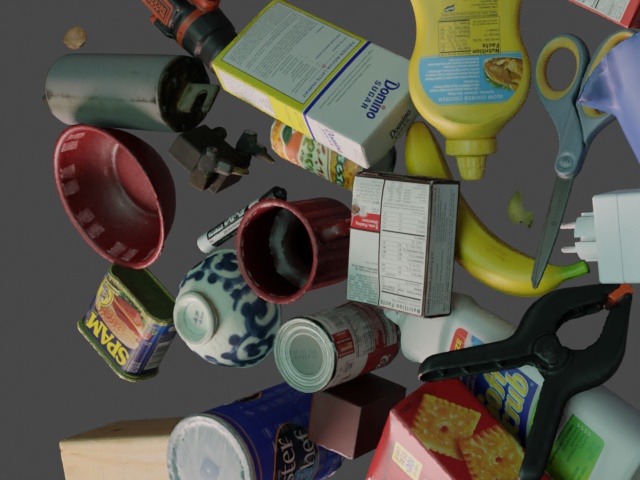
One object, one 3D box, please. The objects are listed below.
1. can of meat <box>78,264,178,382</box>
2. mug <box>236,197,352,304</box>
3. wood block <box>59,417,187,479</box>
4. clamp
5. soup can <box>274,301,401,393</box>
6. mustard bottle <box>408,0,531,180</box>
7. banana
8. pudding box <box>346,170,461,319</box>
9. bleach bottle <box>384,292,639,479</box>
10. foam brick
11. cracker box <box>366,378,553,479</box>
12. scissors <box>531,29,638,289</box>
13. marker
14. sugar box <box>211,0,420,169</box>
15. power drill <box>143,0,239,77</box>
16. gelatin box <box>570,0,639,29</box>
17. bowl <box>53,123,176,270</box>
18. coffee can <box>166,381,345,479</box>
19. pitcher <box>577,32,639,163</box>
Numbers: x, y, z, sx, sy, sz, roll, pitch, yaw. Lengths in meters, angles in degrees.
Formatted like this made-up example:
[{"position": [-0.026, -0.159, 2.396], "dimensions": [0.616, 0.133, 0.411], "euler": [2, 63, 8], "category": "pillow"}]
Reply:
[{"position": [-0.198, 0.084, 1.130], "dimensions": [0.102, 0.057, 0.084], "euler": [44, 119, 24], "category": "can of meat"}, {"position": [-0.006, 0.001, 0.951], "dimensions": [0.117, 0.081, 0.093], "euler": [-25, 82, 38], "category": "mug"}, {"position": [-0.164, 0.236, 1.105], "dimensions": [0.207, 0.090, 0.090], "euler": [-10, 90, 39], "category": "wood block"}, {"position": [0.161, 0.086, 0.800], "dimensions": [0.120, 0.171, 0.039], "euler": [39, 164, 16], "category": "clamp"}, {"position": [0.016, 0.090, 0.935], "dimensions": [0.069, 0.102, 0.068], "euler": [7, 101, 36], "category": "soup can"}, {"position": [0.117, -0.143, 0.840], "dimensions": [0.096, 0.058, 0.191], "euler": [-2, 98, 6], "category": "mustard bottle"}, {"position": [0.128, -0.015, 0.877], "dimensions": [0.198, 0.037, 0.070], "euler": [44, 98, 22], "category": "banana"}, {"position": [0.067, 0.002, 0.872], "dimensions": [0.090, 0.039, 0.113], "euler": [10, 101, 46], "category": "pudding box"}, {"position": [0.149, 0.123, 0.865], "dimensions": [0.251, 0.067, 0.103], "euler": [36, 117, 31], "category": "bleach bottle"}, {"position": [0.033, 0.154, 0.948], "dimensions": [0.053, 0.078, 0.051], "euler": [18, 107, 34], "category": "foam brick"}, {"position": [0.133, 0.228, 0.842], "dimensions": [0.214, 0.072, 0.164], "euler": [48, 155, 21], "category": "cracker box"}, {"position": [0.177, -0.072, 0.811], "dimensions": [0.096, 0.016, 0.202], "euler": [36, 102, 38], "category": "scissors"}, {"position": [-0.075, -0.020, 1.041], "dimensions": [0.121, 0.020, 0.020], "euler": [-32, 78, 37], "category": "marker"}, {"position": [0.002, -0.137, 0.918], "dimensions": [0.176, 0.048, 0.093], "euler": [34, 73, 28], "category": "sugar box"}, {"position": [-0.098, -0.255, 0.978], "dimensions": [0.184, 0.057, 0.188], "euler": [46, 133, 16], "category": "power drill"}, {"position": [0.210, -0.207, 0.784], "dimensions": [0.089, 0.030, 0.073], "euler": [35, 118, 28], "category": "gelatin box"}, {"position": [-0.199, -0.053, 1.092], "dimensions": [0.162, 0.055, 0.162], "euler": [24, 131, 30], "category": "bowl"}, {"position": [-0.056, 0.193, 0.983], "dimensions": [0.103, 0.140, 0.103], "euler": [7, 101, 37], "category": "coffee can"}, {"position": [0.294, -0.042, 0.694], "dimensions": [0.149, 0.144, 0.243], "euler": [-28, 84, 50], "category": "pitcher"}]
